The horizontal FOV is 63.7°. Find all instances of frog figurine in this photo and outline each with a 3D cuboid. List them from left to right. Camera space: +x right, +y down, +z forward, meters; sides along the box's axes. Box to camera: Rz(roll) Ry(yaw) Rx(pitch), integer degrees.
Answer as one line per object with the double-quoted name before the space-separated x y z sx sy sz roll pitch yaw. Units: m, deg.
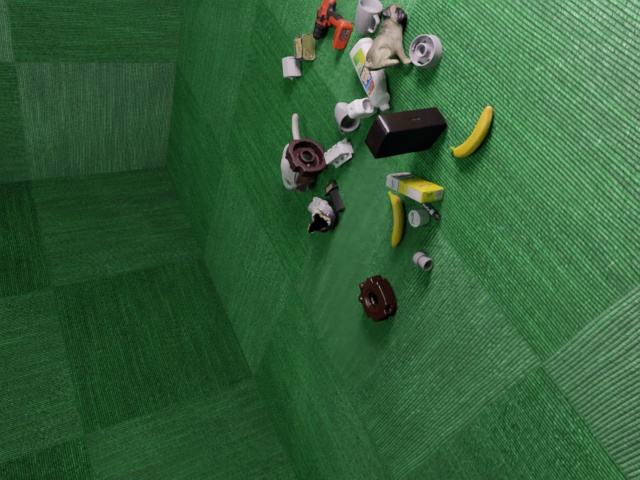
"frog figurine" 0.007 -0.110 2.189 0.163 0.122 0.134 -81 -10 -60

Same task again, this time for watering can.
"watering can" -0.100 -0.357 2.262 0.228 0.104 0.340 48 136 41
